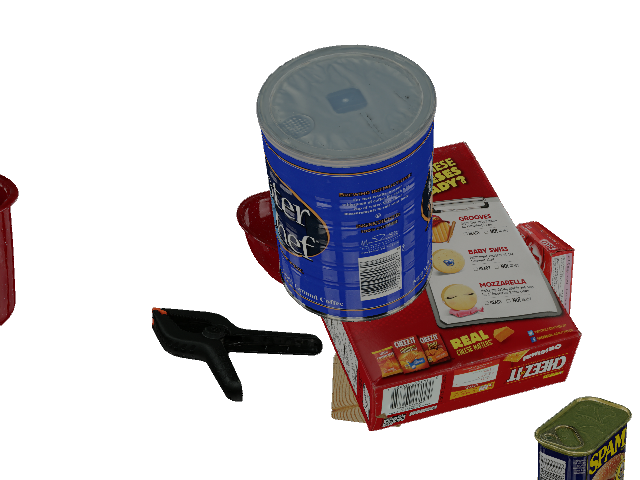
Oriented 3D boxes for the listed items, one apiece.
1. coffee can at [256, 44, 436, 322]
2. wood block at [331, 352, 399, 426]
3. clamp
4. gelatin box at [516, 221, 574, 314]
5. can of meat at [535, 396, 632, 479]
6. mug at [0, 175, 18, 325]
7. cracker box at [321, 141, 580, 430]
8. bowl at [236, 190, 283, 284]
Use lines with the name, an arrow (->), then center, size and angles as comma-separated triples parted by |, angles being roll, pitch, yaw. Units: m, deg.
coffee can -> 0.019, -0.033, 0.655 | 0.103, 0.102, 0.140 | 0, -43, 5
wood block -> 0.077, 0.156, 1.405 | 0.091, 0.090, 0.206 | 5, 18, 9
clamp -> -0.125, 0.125, 1.260 | 0.210, 0.036, 0.164 | 15, 23, 25
gelatin box -> 0.234, 0.034, 1.125 | 0.030, 0.089, 0.073 | -12, 29, -15
can of meat -> 0.240, 0.204, 0.979 | 0.058, 0.084, 0.101 | 15, 26, 39
mug -> -0.235, 0.013, 0.635 | 0.093, 0.081, 0.117 | 17, 28, 27
cracker box -> 0.079, 0.031, 0.839 | 0.164, 0.214, 0.072 | -13, -41, -13
bowl -> -0.005, 0.006, 1.034 | 0.162, 0.055, 0.162 | 9, 25, -4
